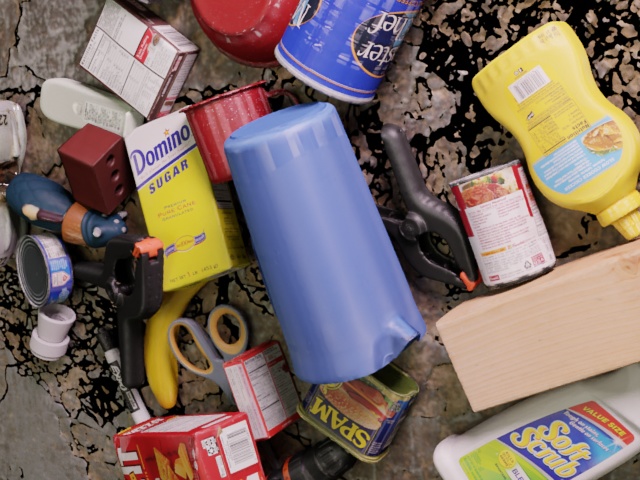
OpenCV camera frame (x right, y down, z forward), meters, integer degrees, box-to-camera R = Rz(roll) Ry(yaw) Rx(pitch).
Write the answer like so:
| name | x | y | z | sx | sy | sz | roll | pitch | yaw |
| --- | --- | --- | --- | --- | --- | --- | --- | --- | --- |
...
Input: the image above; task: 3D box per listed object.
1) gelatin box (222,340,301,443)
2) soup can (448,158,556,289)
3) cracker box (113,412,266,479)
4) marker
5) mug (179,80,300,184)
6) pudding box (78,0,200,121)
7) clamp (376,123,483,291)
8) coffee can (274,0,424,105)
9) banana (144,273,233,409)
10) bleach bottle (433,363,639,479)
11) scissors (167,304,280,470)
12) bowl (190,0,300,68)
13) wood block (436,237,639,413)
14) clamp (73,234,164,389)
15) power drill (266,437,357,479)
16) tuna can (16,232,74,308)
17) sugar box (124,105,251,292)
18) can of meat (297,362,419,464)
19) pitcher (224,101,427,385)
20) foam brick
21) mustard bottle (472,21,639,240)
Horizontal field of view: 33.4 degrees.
| name | x | y | z | sx | sy | sz | roll | pitch | yaw |
| --- | --- | --- | --- | --- | --- | --- | --- | --- | --- |
| gelatin box | -0.059 | 0.157 | 1.118 | 0.030 | 0.073 | 0.089 | -20 | 91 | 32 |
| soup can | 0.164 | -0.015 | 0.957 | 0.069 | 0.068 | 0.102 | -19 | 93 | 31 |
| cracker box | -0.133 | 0.274 | 1.141 | 0.214 | 0.071 | 0.164 | -16 | 90 | 55 |
| marker | -0.231 | 0.158 | 1.246 | 0.020 | 0.020 | 0.121 | -26 | 88 | 31 |
| mug | -0.072 | -0.110 | 1.064 | 0.117 | 0.093 | 0.081 | -20 | 97 | -5 |
| pudding box | -0.194 | -0.194 | 1.134 | 0.113 | 0.039 | 0.090 | 39 | 118 | 18 |
| clamp | 0.093 | -0.027 | 1.006 | 0.171 | 0.039 | 0.120 | 37 | 136 | 14 |
| coffee can | 0.034 | -0.209 | 0.965 | 0.103 | 0.102 | 0.140 | 37 | 116 | 17 |
| banana | -0.161 | 0.096 | 1.183 | 0.070 | 0.037 | 0.198 | 33 | 115 | 19 |
| bleach bottle | 0.228 | 0.169 | 0.968 | 0.251 | 0.068 | 0.102 | -40 | 81 | 28 |
| scissors | -0.081 | 0.152 | 1.159 | 0.096 | 0.016 | 0.201 | -42 | 95 | 9 |
| bowl | -0.073 | -0.247 | 1.044 | 0.162 | 0.055 | 0.162 | 7 | 105 | 28 |
| wood block | 0.220 | 0.070 | 0.932 | 0.206 | 0.090 | 0.091 | -24 | 89 | 31 |
| clamp | -0.216 | 0.048 | 1.156 | 0.165 | 0.036 | 0.210 | 56 | 144 | 22 |
| power drill | 0.014 | 0.313 | 1.124 | 0.185 | 0.057 | 0.188 | -42 | 77 | 34 |
| tuna can | -0.321 | 0.034 | 1.244 | 0.086 | 0.033 | 0.086 | 17 | 112 | 48 |
| sugar box | -0.140 | -0.043 | 1.117 | 0.093 | 0.048 | 0.176 | -20 | 84 | 27 |
| can of meat | 0.040 | 0.159 | 1.074 | 0.102 | 0.057 | 0.084 | 34 | 113 | 19 |
| pitcher | -0.007 | 0.001 | 0.996 | 0.149 | 0.145 | 0.243 | -17 | 106 | 10 |
| foam brick | -0.242 | -0.078 | 1.161 | 0.051 | 0.053 | 0.078 | 23 | 144 | 25 |
| mustard bottle | 0.219 | -0.085 | 0.915 | 0.096 | 0.058 | 0.191 | -35 | 83 | 28 |
